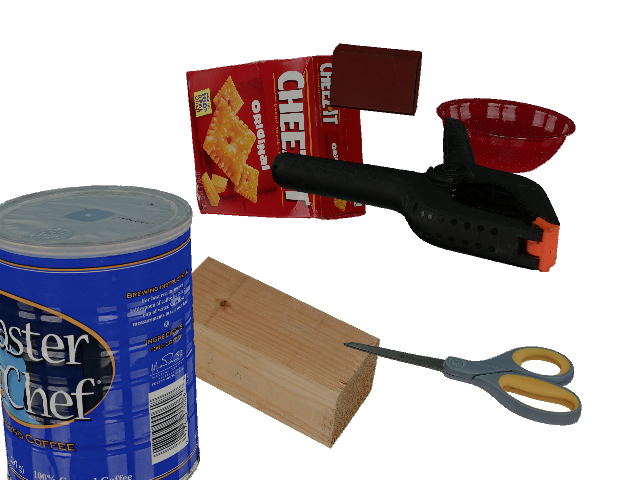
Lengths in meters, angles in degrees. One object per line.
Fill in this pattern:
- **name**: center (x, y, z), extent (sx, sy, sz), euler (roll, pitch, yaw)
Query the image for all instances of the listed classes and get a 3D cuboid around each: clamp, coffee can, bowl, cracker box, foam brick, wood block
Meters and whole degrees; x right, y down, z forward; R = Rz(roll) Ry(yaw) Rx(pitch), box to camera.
- **clamp**: center (0.073, -0.031, 0.710), extent (0.164, 0.036, 0.210), euler (-12, 29, -22)
- **coffee can**: center (-0.115, 0.052, 0.550), extent (0.103, 0.140, 0.103), euler (0, 18, 0)
- **bowl**: center (0.213, -0.120, 1.248), extent (0.162, 0.055, 0.162), euler (4, 23, -2)
- **cracker box**: center (-0.053, -0.107, 1.135), extent (0.071, 0.164, 0.214), euler (-10, 10, -40)
- **foam brick**: center (0.049, -0.144, 0.951), extent (0.078, 0.051, 0.053), euler (7, 18, 7)
- **wood block**: center (-0.053, 0.112, 1.094), extent (0.206, 0.090, 0.090), euler (25, 48, 19)

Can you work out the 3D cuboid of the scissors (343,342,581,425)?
- **scissors**: center (0.129, 0.102, 0.912), extent (0.202, 0.016, 0.096), euler (21, 35, 21)
